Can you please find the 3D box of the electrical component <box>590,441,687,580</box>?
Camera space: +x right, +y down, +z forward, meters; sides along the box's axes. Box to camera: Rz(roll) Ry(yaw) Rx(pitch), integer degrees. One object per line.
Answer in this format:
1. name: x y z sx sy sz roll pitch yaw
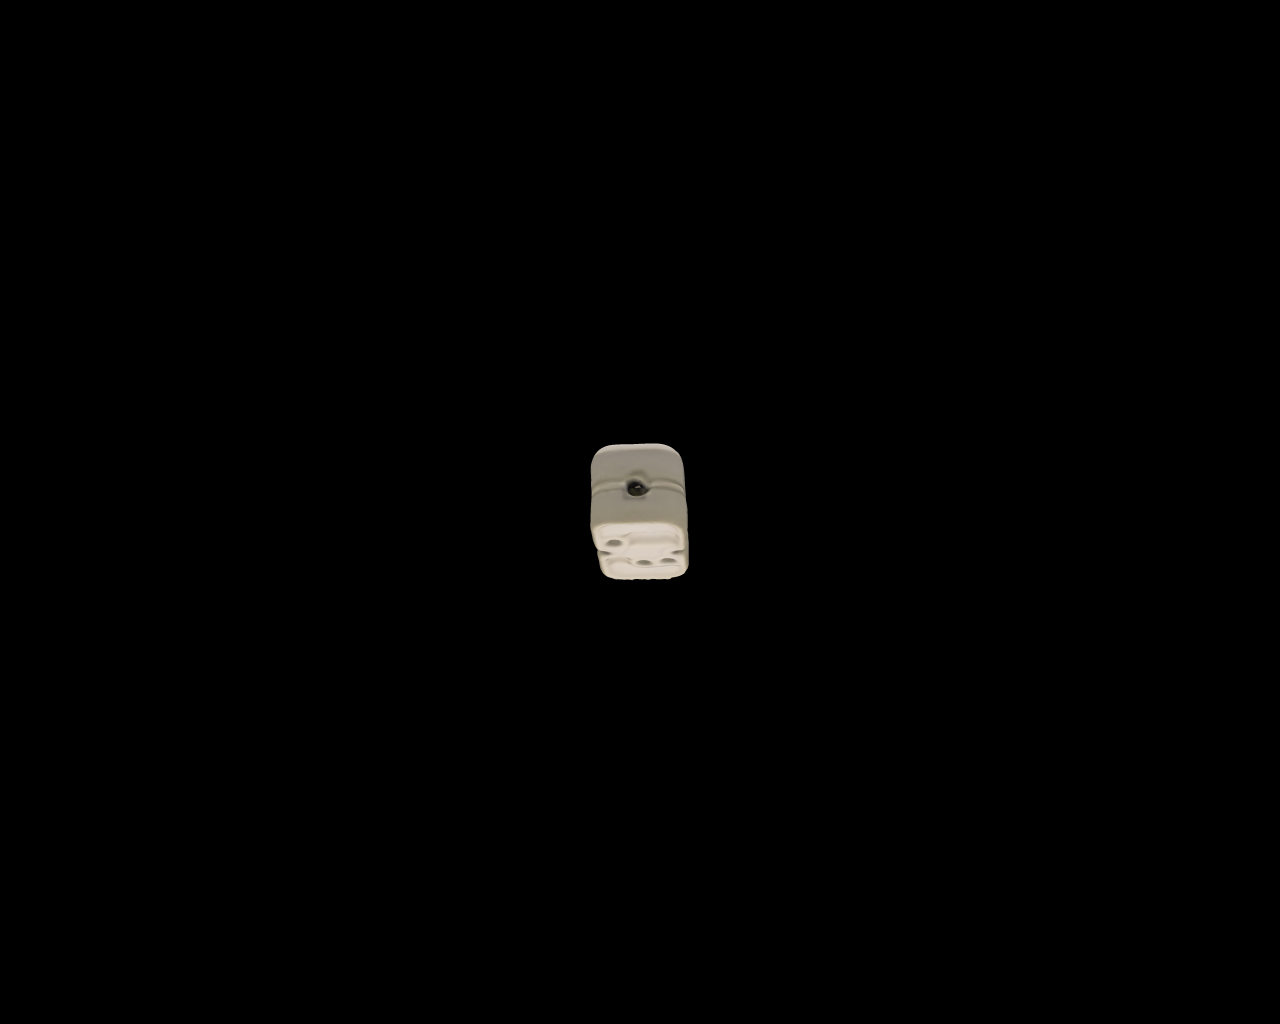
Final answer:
1. electrical component: 0.001 -0.003 0.650 0.054 0.059 0.095 -1 -23 3
